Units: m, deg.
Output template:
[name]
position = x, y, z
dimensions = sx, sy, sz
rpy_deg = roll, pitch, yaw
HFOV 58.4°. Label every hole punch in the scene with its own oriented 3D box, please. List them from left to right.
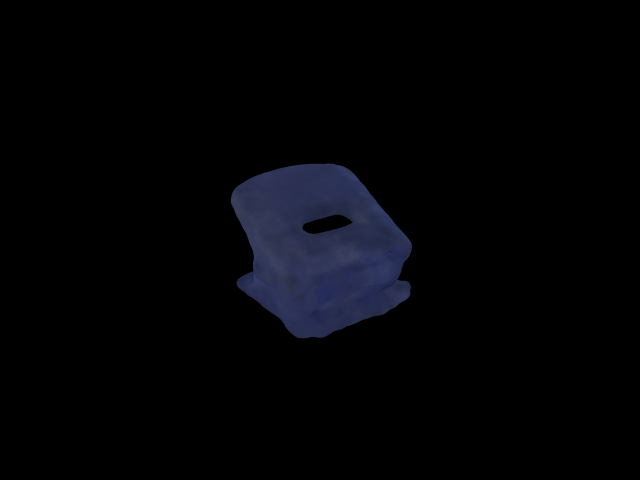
[hole punch]
position = 0.004, 0.001, 0.400
dimensions = 0.109, 0.091, 0.100
rpy_deg = -17, 29, -32
